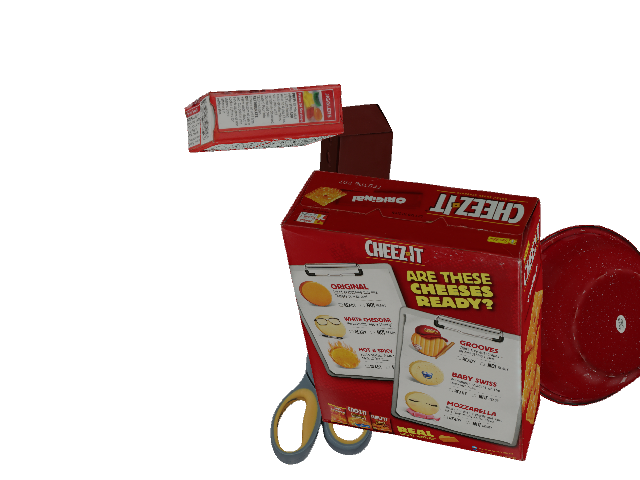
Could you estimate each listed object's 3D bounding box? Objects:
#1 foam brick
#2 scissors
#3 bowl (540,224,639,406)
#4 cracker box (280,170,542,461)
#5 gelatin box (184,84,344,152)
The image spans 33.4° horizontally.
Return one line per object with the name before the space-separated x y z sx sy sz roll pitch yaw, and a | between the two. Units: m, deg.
foam brick | 0.031 -0.074 0.949 0.051 0.078 0.053 -5 35 -12
scissors | 0.014 0.116 0.955 0.096 0.201 0.016 9 -42 14
bowl | 0.241 0.068 0.920 0.161 0.162 0.055 0 4 -21
cracker box | 0.073 0.057 0.769 0.164 0.214 0.072 8 45 20
gelatin box | -0.034 -0.069 0.604 0.073 0.030 0.089 -5 3 -15
